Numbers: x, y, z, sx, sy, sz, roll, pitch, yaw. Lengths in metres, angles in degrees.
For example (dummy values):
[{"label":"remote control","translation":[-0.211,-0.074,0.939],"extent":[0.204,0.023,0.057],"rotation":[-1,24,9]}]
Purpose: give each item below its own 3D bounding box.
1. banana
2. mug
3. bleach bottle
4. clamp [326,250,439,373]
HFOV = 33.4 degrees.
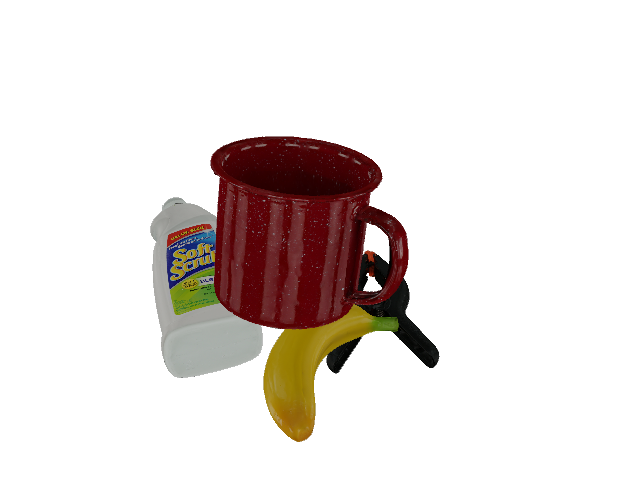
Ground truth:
[{"label":"banana","translation":[-0.003,0.087,0.802],"extent":[0.070,0.037,0.197],"rotation":[8,24,22]},{"label":"mug","translation":[-0.006,-0.001,0.585],"extent":[0.117,0.081,0.093],"rotation":[17,26,23]},{"label":"bleach bottle","translation":[-0.137,0.034,1.122],"extent":[0.102,0.068,0.251],"rotation":[-12,37,-13]},{"label":"clamp","translation":[0.073,0.082,1.194],"extent":[0.120,0.171,0.039],"rotation":[7,-43,0]}]
